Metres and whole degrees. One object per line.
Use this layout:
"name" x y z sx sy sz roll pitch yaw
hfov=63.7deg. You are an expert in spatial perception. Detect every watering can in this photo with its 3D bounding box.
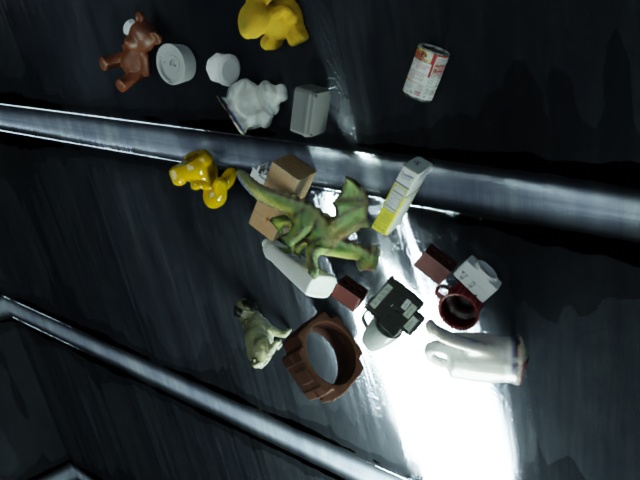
"watering can" 0.338 0.245 1.123 0.224 0.106 0.341 1 154 17

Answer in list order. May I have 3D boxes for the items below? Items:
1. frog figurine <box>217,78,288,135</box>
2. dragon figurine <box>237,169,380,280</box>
"frog figurine" -0.160 -0.354 1.309 0.159 0.122 0.138 -31 82 2
"dragon figurine" 0.004 -0.064 1.268 0.242 0.123 0.407 -35 104 4
